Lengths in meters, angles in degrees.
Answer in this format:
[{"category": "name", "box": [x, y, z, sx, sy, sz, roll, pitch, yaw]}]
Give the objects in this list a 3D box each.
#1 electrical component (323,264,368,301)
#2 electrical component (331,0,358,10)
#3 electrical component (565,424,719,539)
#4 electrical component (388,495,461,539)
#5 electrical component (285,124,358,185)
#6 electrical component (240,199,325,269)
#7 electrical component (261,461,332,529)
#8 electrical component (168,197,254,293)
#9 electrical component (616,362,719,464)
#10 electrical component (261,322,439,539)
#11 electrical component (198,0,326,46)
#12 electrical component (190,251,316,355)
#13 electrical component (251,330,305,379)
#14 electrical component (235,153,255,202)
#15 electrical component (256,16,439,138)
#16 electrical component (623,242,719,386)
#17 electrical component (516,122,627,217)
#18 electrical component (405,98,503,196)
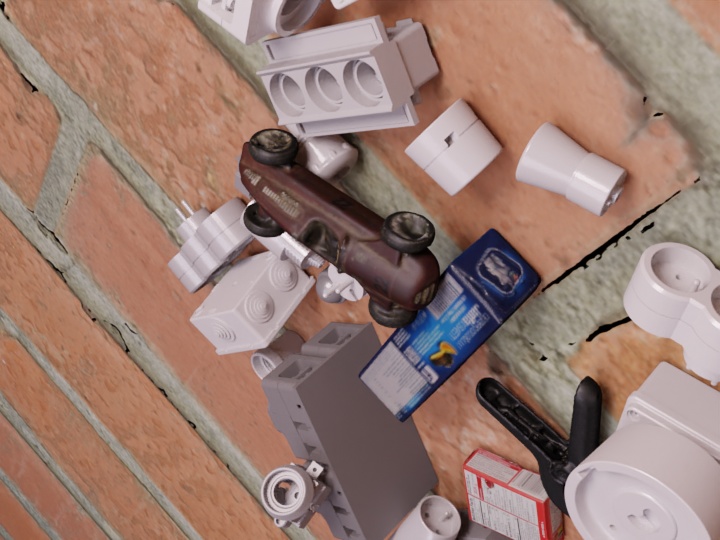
[{"category": "electrical component", "box": [0.000, 0.000, 0.889, 0.066, 0.077, 0.047, -20, 106, 53]}, {"category": "electrical component", "box": [0.004, -0.228, 0.706, 0.100, 0.048, 0.099, -12, 112, 51]}, {"category": "electrical component", "box": [0.200, 0.154, 0.722, 0.108, 0.060, 0.108, 28, 139, 28]}, {"category": "electrical component", "box": [0.068, 0.264, 1.006, 0.079, 0.044, 0.077, 55, 136, 24]}, {"category": "electrical component", "box": [-0.035, -0.099, 0.868, 0.062, 0.048, 0.048, 51, 145, 11]}, {"category": "electrical component", "box": [-0.063, -0.031, 0.959, 0.081, 0.043, 0.043, 41, 143, 13]}, {"category": "electrical component", "box": [-0.059, 0.199, 0.954, 0.048, 0.066, 0.055, 34, 175, 23]}, {"category": "electrical component", "box": [-0.153, -0.036, 1.044, 0.073, 0.052, 0.138, 51, 145, 0]}, {"category": "electrical component", "box": [0.238, 0.139, 0.771, 0.109, 0.056, 0.108, 31, 140, 25]}, {"category": "electrical component", "box": [-0.010, 0.153, 1.012, 0.060, 0.105, 0.186, 2, 122, 47]}, {"category": "electrical component", "box": [-0.062, -0.204, 0.763, 0.056, 0.089, 0.050, 39, 143, 16]}, {"category": "electrical component", "box": [-0.102, 0.029, 1.009, 0.048, 0.099, 0.100, 49, 147, -20]}, {"category": "electrical component", "box": [-0.080, 0.087, 1.079, 0.040, 0.046, 0.040, 28, 139, 28]}, {"category": "electrical component", "box": [-0.079, -0.086, 0.927, 0.066, 0.048, 0.055, 39, 151, 16]}, {"category": "electrical component", "box": [-0.008, -0.143, 0.782, 0.121, 0.063, 0.078, 2, 122, 47]}, {"category": "electrical component", "box": [0.234, 0.047, 0.698, 0.138, 0.052, 0.073, 34, 142, 21]}, {"category": "electrical component", "box": [0.142, -0.064, 0.710, 0.065, 0.044, 0.044, 31, 140, 18]}, {"category": "electrical component", "box": [0.068, -0.086, 0.760, 0.047, 0.055, 0.055, 47, 145, -1]}]
